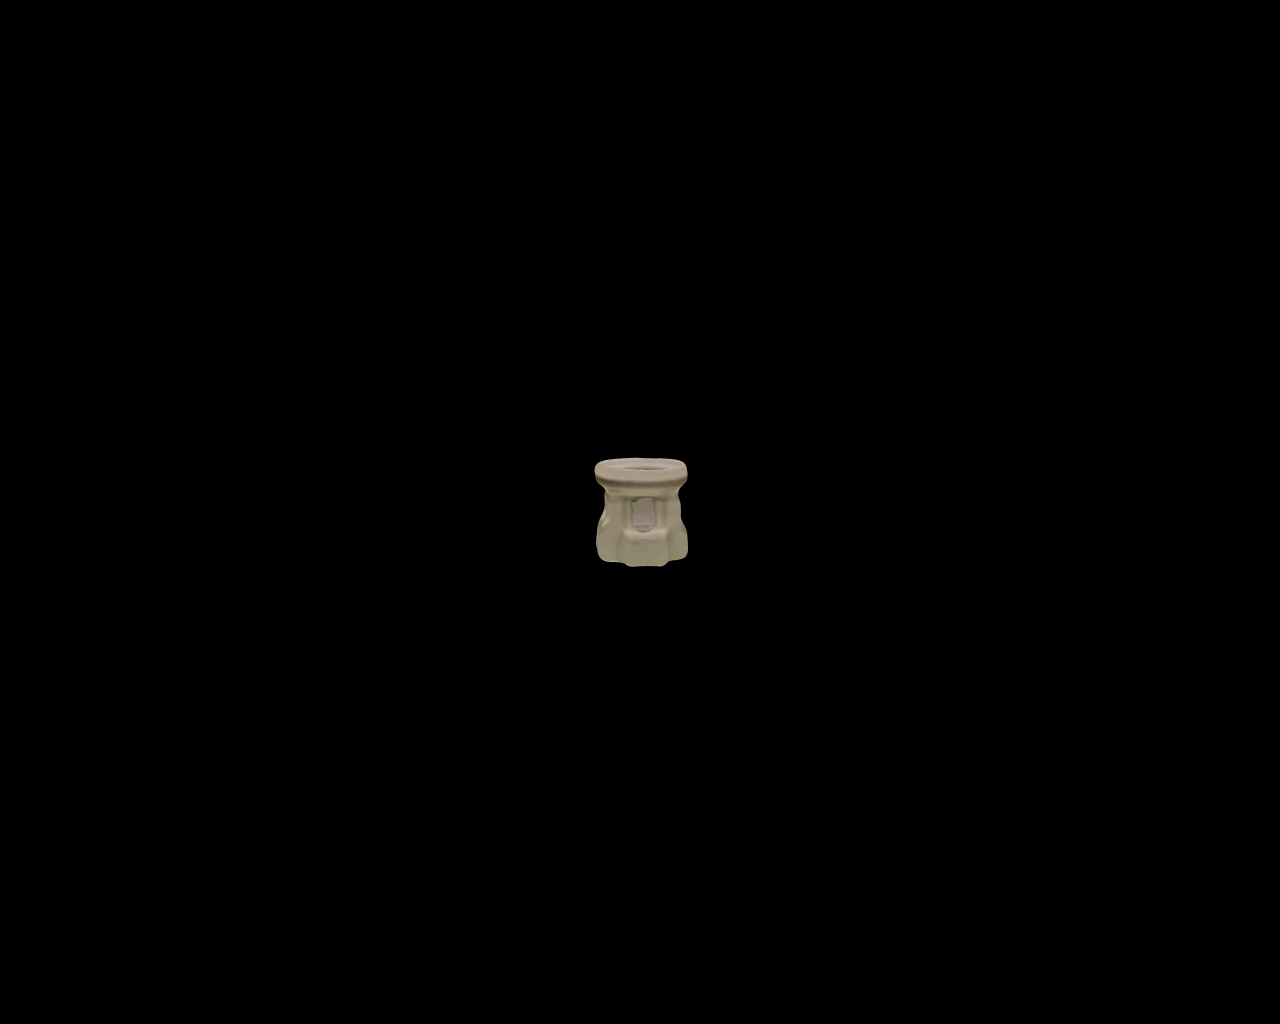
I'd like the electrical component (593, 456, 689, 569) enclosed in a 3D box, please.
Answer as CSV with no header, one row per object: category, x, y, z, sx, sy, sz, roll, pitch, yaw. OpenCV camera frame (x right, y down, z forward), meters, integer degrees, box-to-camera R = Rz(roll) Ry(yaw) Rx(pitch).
electrical component,0.001,-0.003,0.650,0.058,0.057,0.078,-1,11,-4
